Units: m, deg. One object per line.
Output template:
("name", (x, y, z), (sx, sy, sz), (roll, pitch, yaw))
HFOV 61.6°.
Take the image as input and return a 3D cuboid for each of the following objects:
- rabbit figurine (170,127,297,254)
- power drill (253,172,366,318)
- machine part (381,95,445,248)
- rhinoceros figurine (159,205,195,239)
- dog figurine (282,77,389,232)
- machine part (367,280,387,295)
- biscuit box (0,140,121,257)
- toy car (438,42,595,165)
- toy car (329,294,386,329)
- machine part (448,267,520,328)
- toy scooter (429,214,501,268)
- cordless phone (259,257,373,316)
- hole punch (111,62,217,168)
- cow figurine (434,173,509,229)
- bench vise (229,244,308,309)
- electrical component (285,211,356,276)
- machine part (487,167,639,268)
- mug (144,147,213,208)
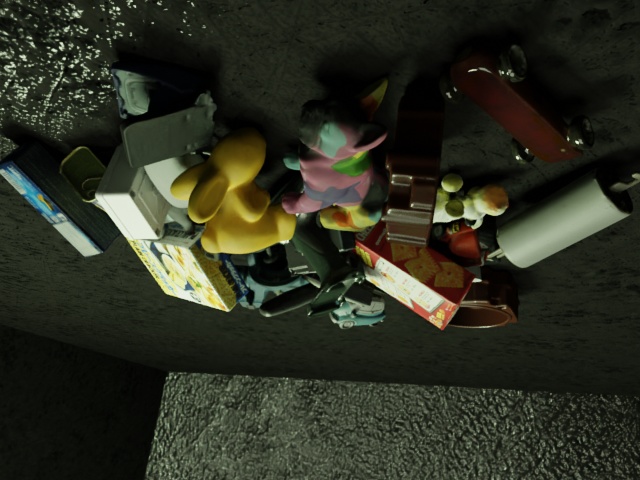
("rabbit figurine", (-0.123, -0.074, 0.754), (0.162, 0.122, 0.173), (-14, 130, -30))
("power drill", (-0.026, 0.015, 0.847), (0.086, 0.207, 0.232), (-3, 145, -38))
("machine part", (0.109, -0.080, 0.630), (0.056, 0.179, 0.179), (7, 158, 10))
("rhinoceros figurine", (-0.301, -0.055, 0.939), (0.191, 0.073, 0.112), (-2, 157, 22))
("dog figurine", (0.044, -0.103, 0.677), (0.191, 0.108, 0.219), (17, 153, -21))
("machine part", (0.067, 0.082, 1.092), (0.139, 0.039, 0.084), (19, -174, 36))
("biscuit box", (-0.420, -0.065, 0.873), (0.059, 0.063, 0.202), (-11, 127, 35))
("toy car", (0.218, -0.144, 0.585), (0.202, 0.053, 0.089), (27, 156, -30))
("toy car", (0.099, 0.145, 1.273), (0.161, 0.109, 0.103), (9, 142, -29))
("machine part", (0.327, 0.132, 1.186), (0.201, 0.087, 0.201), (-5, 154, 28))
("toy scooter", (0.236, 0.005, 0.922), (0.135, 0.075, 0.183), (0, 162, 21))
("cordless phone", (-0.013, 0.098, 0.967), (0.184, 0.088, 0.147), (-22, -164, -20))
("hole punch", (-0.193, -0.159, 0.660), (0.116, 0.092, 0.142), (-17, 162, -20))
("cow figurine", (0.189, -0.052, 0.801), (0.167, 0.068, 0.098), (7, 164, 10))
("bench vise", (-0.120, 0.038, 1.066), (0.224, 0.129, 0.240), (10, 139, 18))
("electrical component", (-0.002, -0.003, 0.908), (0.134, 0.115, 0.058), (-16, 176, 44))
("machine part", (0.340, -0.028, 0.759), (0.079, 0.079, 0.243), (20, 141, -28))
("mug", (-0.201, -0.108, 0.775), (0.110, 0.081, 0.107), (-10, 150, 15))
